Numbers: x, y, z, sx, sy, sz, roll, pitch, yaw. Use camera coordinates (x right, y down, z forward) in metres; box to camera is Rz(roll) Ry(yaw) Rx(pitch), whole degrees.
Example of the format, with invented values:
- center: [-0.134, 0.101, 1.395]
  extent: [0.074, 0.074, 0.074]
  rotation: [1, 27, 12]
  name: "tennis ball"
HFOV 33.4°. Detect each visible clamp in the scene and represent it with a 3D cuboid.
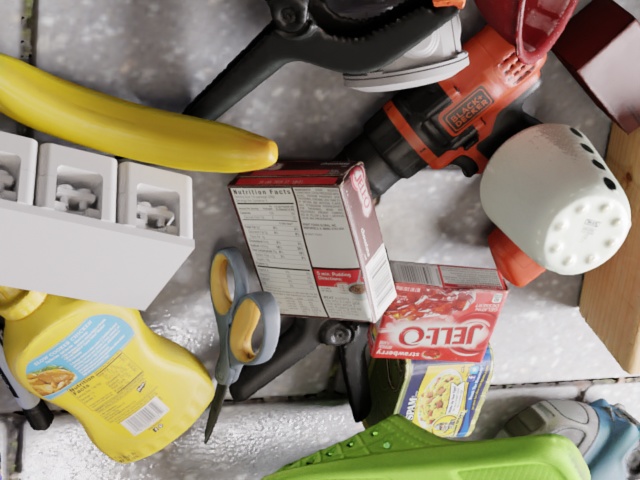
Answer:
- center: [-0.021, -0.145, 0.613]
  extent: [0.210, 0.036, 0.164]
  rotation: [-5, 129, 24]
  name: "clamp"
- center: [0.017, 0.072, 0.825]
  extent: [0.120, 0.039, 0.172]
  rotation: [20, 115, -31]
  name: "clamp"

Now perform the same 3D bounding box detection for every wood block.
- center: [0.272, -0.007, 0.825]
  extent: [0.090, 0.091, 0.206]
  rotation: [-9, 126, -13]
  name: "wood block"

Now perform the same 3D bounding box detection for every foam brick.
- center: [0.206, -0.123, 0.747]
  extent: [0.053, 0.051, 0.078]
  rotation: [-41, 126, 12]
  name: "foam brick"

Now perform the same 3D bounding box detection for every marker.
- center: [-0.222, 0.096, 0.772]
  extent: [0.020, 0.020, 0.121]
  rotation: [-20, 128, -5]
  name: "marker"

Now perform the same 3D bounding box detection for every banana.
- center: [-0.126, -0.073, 0.653]
  extent: [0.197, 0.070, 0.037]
  rotation: [17, 83, -15]
  name: "banana"

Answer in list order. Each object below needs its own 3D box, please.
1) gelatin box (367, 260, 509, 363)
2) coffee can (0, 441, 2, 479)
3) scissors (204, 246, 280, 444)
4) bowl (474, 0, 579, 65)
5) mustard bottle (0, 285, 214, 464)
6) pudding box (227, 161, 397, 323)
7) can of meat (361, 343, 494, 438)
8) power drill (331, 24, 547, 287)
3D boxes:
- center: [0.086, 0.054, 0.786]
  extent: [0.089, 0.030, 0.073]
  rotation: [5, 127, -12]
  name: "gelatin box"
- center: [-0.266, 0.149, 0.717]
  extent: [0.102, 0.140, 0.103]
  rotation: [-9, 126, -13]
  name: "coffee can"
- center: [-0.074, 0.078, 0.801]
  extent: [0.016, 0.096, 0.202]
  rotation: [-11, 157, -28]
  name: "scissors"
- center: [0.130, -0.190, 0.641]
  extent: [0.162, 0.055, 0.162]
  rotation: [-51, 155, -35]
  name: "bowl"
- center: [-0.165, 0.077, 0.754]
  extent: [0.096, 0.058, 0.191]
  rotation: [-36, 127, 4]
  name: "mustard bottle"
- center: [-0.005, 0.001, 0.731]
  extent: [0.090, 0.039, 0.113]
  rotation: [3, 122, 30]
  name: "pudding box"
- center: [0.087, 0.117, 0.870]
  extent: [0.083, 0.057, 0.102]
  rotation: [0, 124, -21]
  name: "can of meat"
- center: [0.114, -0.046, 0.765]
  extent: [0.184, 0.057, 0.187]
  rotation: [-38, 128, 13]
  name: "power drill"
